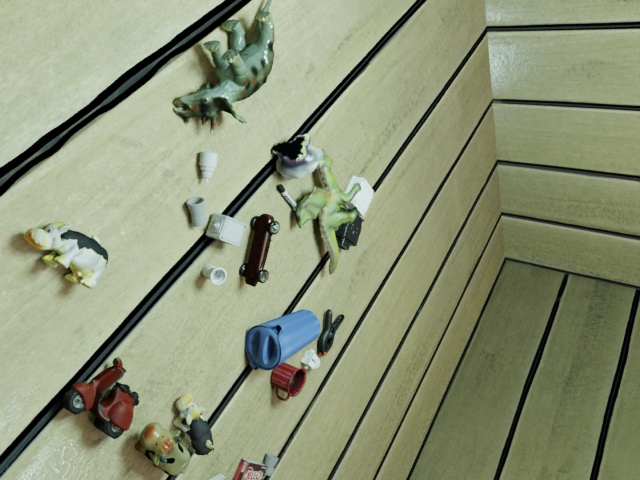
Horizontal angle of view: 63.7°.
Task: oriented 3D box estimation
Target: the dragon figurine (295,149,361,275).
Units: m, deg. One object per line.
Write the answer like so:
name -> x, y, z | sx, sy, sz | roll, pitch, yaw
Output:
dragon figurine -> 0.005, -0.083, 1.644 | 0.243, 0.123, 0.409 | 3, 97, -46

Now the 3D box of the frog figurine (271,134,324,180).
frog figurine -> -0.052, -0.220, 1.492 | 0.137, 0.125, 0.157 | -37, 149, 0
